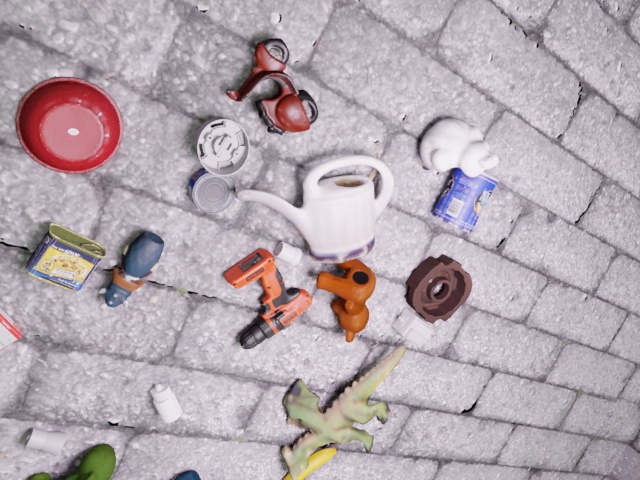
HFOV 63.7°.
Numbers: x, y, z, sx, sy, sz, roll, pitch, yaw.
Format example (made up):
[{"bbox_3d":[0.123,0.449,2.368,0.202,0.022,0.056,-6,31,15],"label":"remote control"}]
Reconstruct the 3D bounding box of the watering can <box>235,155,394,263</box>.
[{"bbox_3d":[0.003,-0.053,1.054,0.350,0.105,0.220,-16,117,-22],"label":"watering can"}]

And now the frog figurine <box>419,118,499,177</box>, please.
[{"bbox_3d":[0.299,-0.195,1.117,0.138,0.161,0.120,-27,119,-14],"label":"frog figurine"}]

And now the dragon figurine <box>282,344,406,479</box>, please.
[{"bbox_3d":[0.031,0.407,1.261,0.241,0.123,0.407,19,99,-23],"label":"dragon figurine"}]
